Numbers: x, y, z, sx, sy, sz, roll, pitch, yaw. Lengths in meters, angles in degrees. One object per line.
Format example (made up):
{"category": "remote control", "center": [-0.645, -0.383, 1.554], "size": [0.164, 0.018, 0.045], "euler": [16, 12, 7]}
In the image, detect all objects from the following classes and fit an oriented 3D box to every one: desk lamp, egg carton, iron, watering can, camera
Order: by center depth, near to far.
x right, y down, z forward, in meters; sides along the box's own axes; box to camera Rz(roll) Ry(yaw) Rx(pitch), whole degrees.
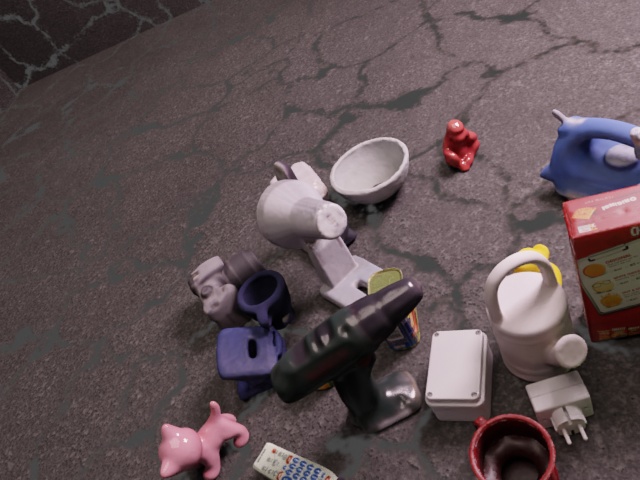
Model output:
{"category": "watering can", "center": [0.268, 0.092, 0.722], "size": [0.101, 0.195, 0.172], "euler": [-45, 41, -16]}
{"category": "iron", "center": [0.465, -0.124, 0.866], "size": [0.119, 0.142, 0.257], "euler": [-46, 41, -17]}
{"category": "desk lamp", "center": [0.009, 0.003, 0.967], "size": [0.118, 0.214, 0.202], "euler": [-45, 41, -17]}
{"category": "camera", "center": [-0.170, 0.079, 1.092], "size": [0.137, 0.101, 0.142], "euler": [-36, 39, -6]}
{"category": "egg carton", "center": [-0.046, -0.104, 1.231], "size": [0.107, 0.070, 0.150], "euler": [-33, 39, -2]}

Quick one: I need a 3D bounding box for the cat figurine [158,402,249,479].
{"category": "cat figurine", "center": [-0.185, 0.300, 0.855], "size": [0.067, 0.118, 0.128], "euler": [20, 61, 44]}

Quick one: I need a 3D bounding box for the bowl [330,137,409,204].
{"category": "bowl", "center": [0.108, -0.126, 1.151], "size": [0.167, 0.075, 0.167], "euler": [-18, 41, 16]}

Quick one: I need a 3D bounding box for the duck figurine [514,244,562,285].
{"category": "duck figurine", "center": [0.302, 0.053, 0.828], "size": [0.105, 0.086, 0.077], "euler": [-47, 41, -18]}

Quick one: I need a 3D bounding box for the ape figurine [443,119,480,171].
{"category": "ape figurine", "center": [0.266, -0.190, 1.103], "size": [0.078, 0.092, 0.076], "euler": [-30, 39, 2]}

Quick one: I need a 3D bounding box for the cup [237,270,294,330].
{"category": "cup", "center": [-0.084, 0.123, 0.996], "size": [0.091, 0.095, 0.117], "euler": [-24, 40, 10]}

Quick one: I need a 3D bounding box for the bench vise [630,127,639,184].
{"category": "bench vise", "center": [0.474, -0.058, 0.728], "size": [0.206, 0.220, 0.121], "euler": [-3, 47, 31]}

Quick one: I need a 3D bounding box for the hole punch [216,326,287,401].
{"category": "hole punch", "center": [-0.110, 0.190, 0.945], "size": [0.101, 0.091, 0.108], "euler": [-24, 40, 9]}

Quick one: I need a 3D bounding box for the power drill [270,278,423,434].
{"category": "power drill", "center": [0.060, 0.166, 0.767], "size": [0.229, 0.209, 0.075], "euler": [-29, 39, 3]}

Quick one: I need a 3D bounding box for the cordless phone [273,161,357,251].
{"category": "cordless phone", "center": [-0.023, -0.058, 1.075], "size": [0.094, 0.186, 0.147], "euler": [-44, 41, -15]}

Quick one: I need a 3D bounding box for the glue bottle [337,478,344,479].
{"category": "glue bottle", "center": [0.052, 0.310, 0.647], "size": [0.037, 0.174, 0.078], "euler": [17, 59, 43]}
